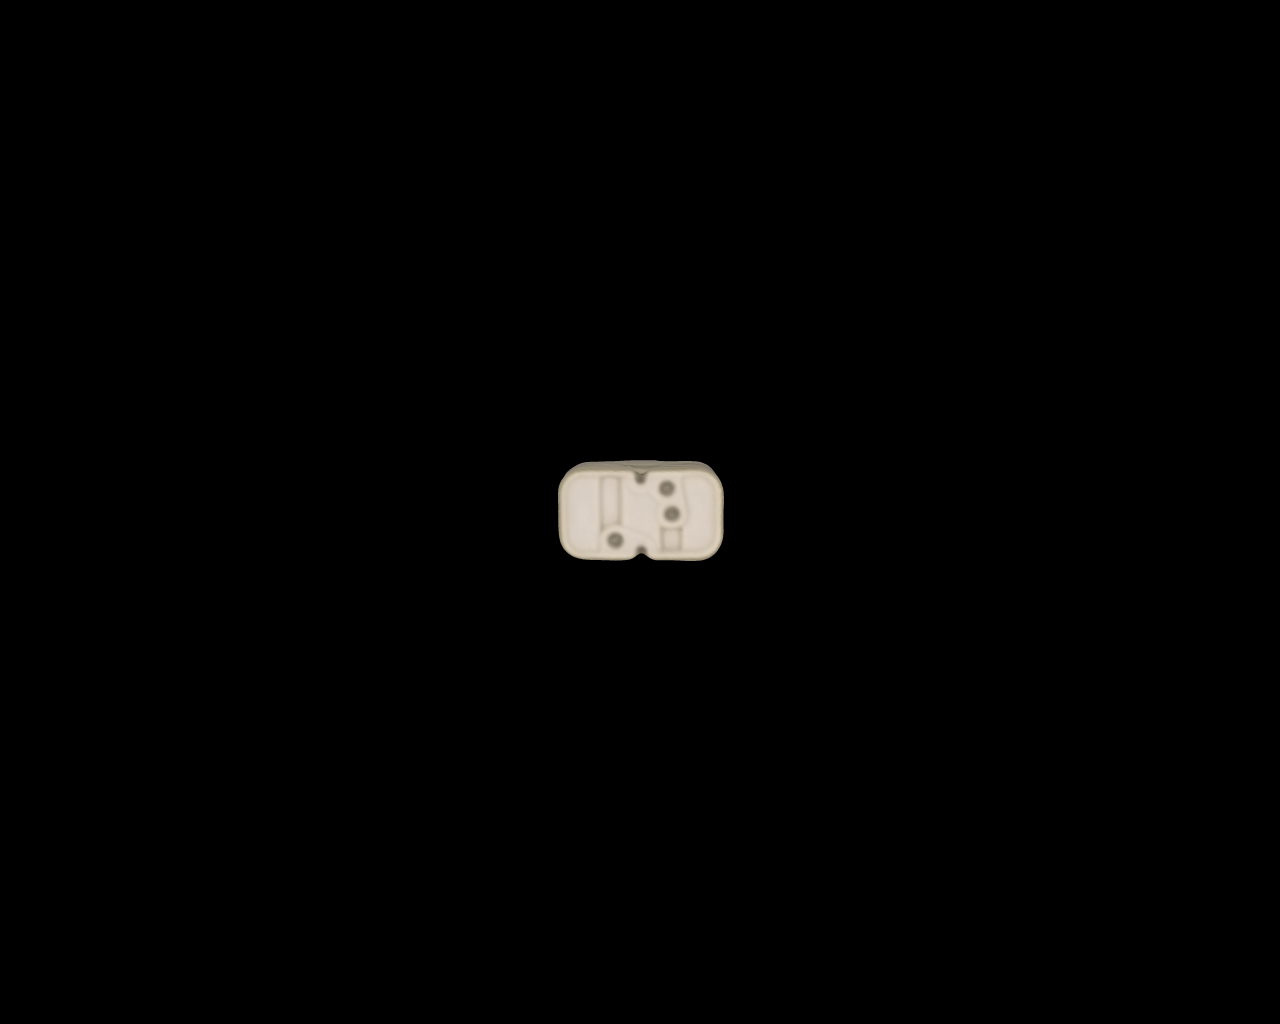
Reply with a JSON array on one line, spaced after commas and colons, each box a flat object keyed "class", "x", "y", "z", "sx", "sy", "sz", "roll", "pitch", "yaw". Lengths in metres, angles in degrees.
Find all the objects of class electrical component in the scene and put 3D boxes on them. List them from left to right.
[{"class": "electrical component", "x": 0.001, "y": -0.003, "z": 0.650, "sx": 0.095, "sy": 0.053, "sz": 0.059, "roll": 0, "pitch": 9, "yaw": 0}]
